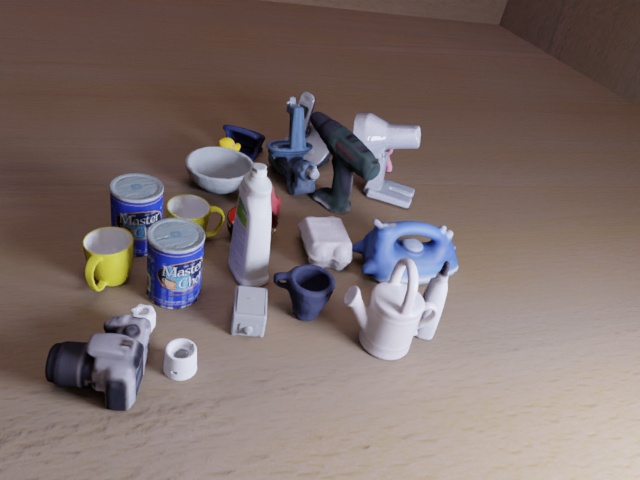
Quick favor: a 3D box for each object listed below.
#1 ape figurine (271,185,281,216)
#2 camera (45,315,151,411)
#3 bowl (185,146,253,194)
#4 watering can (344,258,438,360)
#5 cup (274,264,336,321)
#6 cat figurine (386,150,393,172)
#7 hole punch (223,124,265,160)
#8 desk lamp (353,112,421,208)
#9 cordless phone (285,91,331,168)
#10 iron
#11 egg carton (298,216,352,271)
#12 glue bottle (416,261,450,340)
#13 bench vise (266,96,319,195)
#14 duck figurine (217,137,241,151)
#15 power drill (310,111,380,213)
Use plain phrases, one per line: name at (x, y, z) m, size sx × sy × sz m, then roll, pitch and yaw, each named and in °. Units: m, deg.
ape figurine at (-0.127, -0.095, 1.352) m, size 0.078 × 0.092 × 0.076 m, roll 4°, pitch 36°, yaw -13°
camera at (-0.345, 0.179, 0.897) m, size 0.137 × 0.101 × 0.143 m, roll 7°, pitch 36°, yaw -8°
bowl at (-0.250, -0.162, 1.421) m, size 0.167 × 0.075 × 0.167 m, roll 9°, pitch 35°, yaw -6°
watering can at (0.133, 0.121, 1.048) m, size 0.173 × 0.194 × 0.100 m, roll -9°, pitch 41°, yaw -28°
cup at (-0.036, 0.107, 1.100) m, size 0.118 × 0.095 × 0.091 m, roll 10°, pitch 35°, yaw -4°
cat figurine at (0.163, -0.271, 1.665) m, size 0.067 × 0.118 × 0.127 m, roll -20°, pitch 47°, yaw -37°
hole punch at (-0.212, -0.285, 1.588) m, size 0.108 × 0.091 × 0.101 m, roll 17°, pitch 35°, yaw 6°
desk lamp at (0.173, -0.220, 1.514) m, size 0.203 × 0.213 × 0.118 m, roll 18°, pitch 35°, yaw 7°
cordless phone at (-0.023, -0.308, 1.598) m, size 0.147 × 0.185 × 0.094 m, roll 30°, pitch 39°, yaw 23°
iron at (0.210, 0.013, 1.267) m, size 0.259 × 0.141 × 0.118 m, roll 0°, pitch 37°, yaw -18°
egg carton at (0.012, 0.005, 1.278) m, size 0.107 × 0.069 × 0.150 m, roll 0°, pitch 37°, yaw -18°
glue bottle at (0.222, 0.109, 1.110) m, size 0.037 × 0.173 × 0.078 m, roll 11°, pitch 35°, yaw -2°
bench vise at (-0.050, -0.240, 1.466) m, size 0.206 × 0.220 × 0.122 m, roll 34°, pitch 41°, yaw 27°
duck figurine at (-0.252, -0.226, 1.499) m, size 0.105 × 0.086 × 0.077 m, roll -15°, pitch 44°, yaw -33°
power drill at (0.043, -0.184, 1.428) m, size 0.228 × 0.208 × 0.076 m, roll 36°, pitch 41°, yaw 29°
